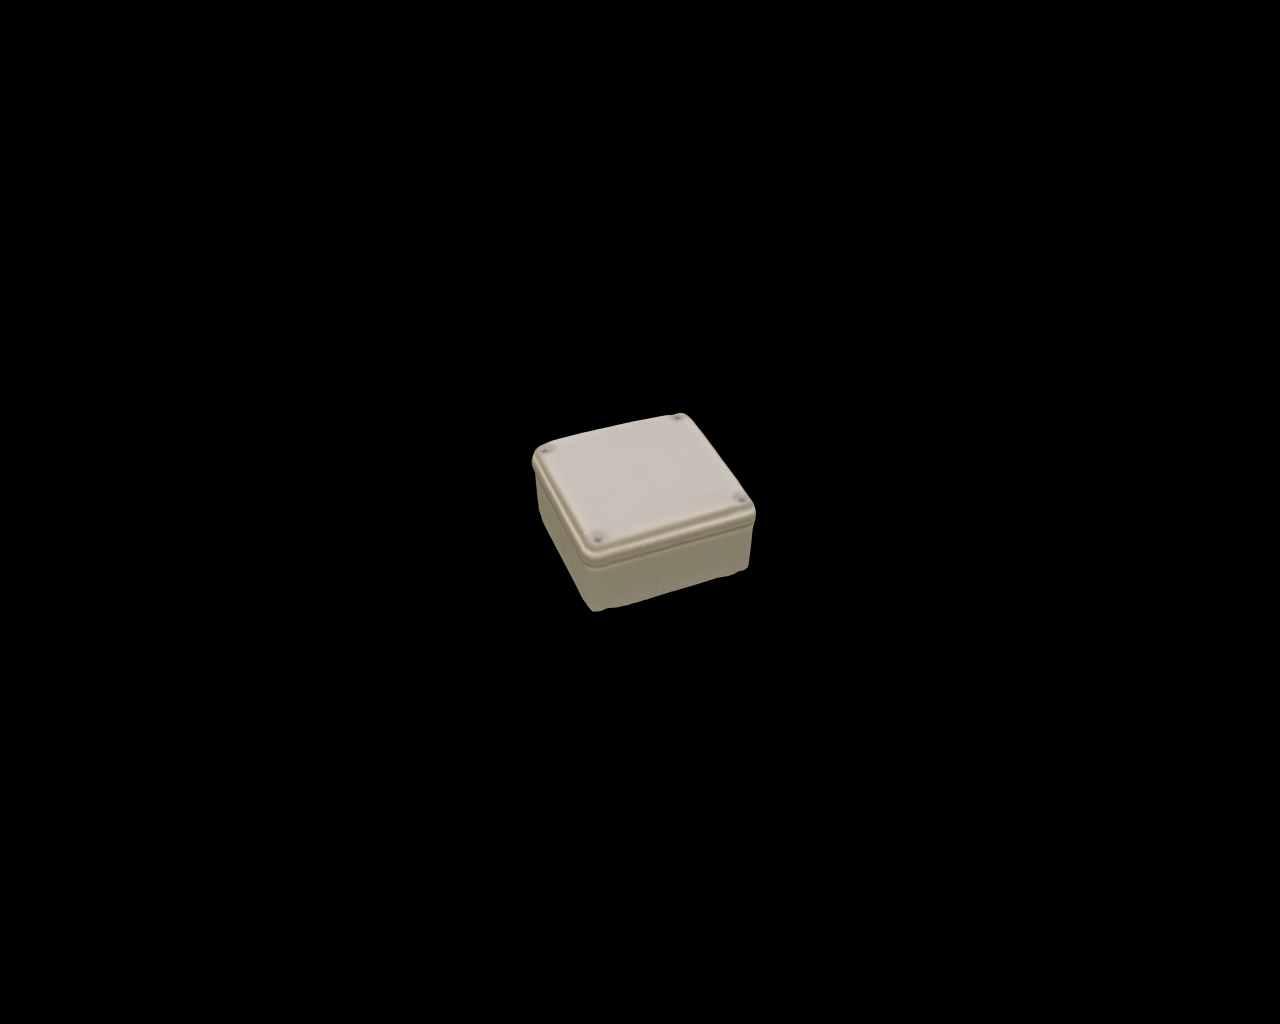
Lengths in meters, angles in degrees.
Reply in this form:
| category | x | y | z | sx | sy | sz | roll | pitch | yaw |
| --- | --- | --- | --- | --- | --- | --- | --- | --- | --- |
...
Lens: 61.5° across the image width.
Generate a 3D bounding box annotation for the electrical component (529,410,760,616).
| category | x | y | z | sx | sy | sz | roll | pitch | yaw |
| --- | --- | --- | --- | --- | --- | --- | --- | --- | --- |
| electrical component | 0.001 | -0.003 | 0.650 | 0.109 | 0.056 | 0.109 | -14 | 42 | -16 |
